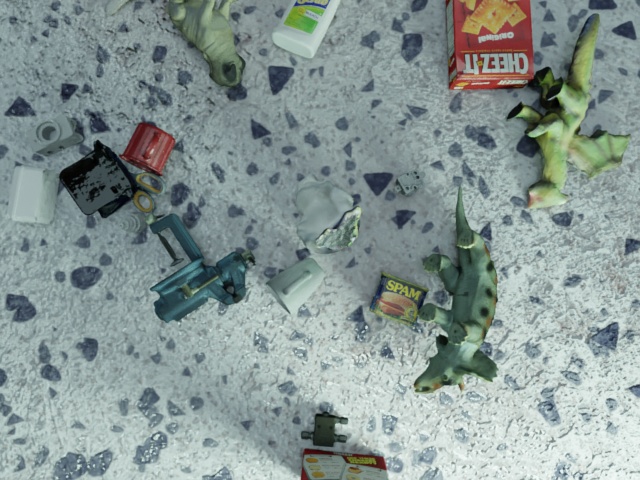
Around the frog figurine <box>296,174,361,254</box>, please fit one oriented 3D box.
[{"bbox_3d":[0.003,-0.053,1.053,0.137,0.121,0.162,-49,50,5],"label":"frog figurine"}]

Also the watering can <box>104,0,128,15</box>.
[{"bbox_3d":[-0.308,-0.601,1.095,0.225,0.104,0.345,31,99,7],"label":"watering can"}]

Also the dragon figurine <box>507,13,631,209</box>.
[{"bbox_3d":[0.542,-0.245,1.073,0.241,0.123,0.411,37,87,-14],"label":"dragon figurine"}]
